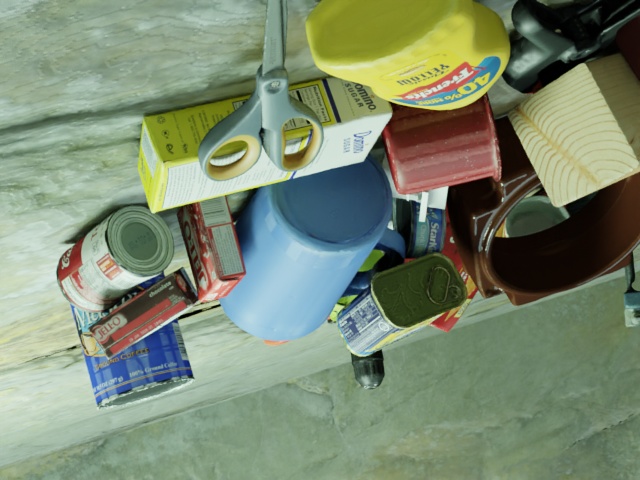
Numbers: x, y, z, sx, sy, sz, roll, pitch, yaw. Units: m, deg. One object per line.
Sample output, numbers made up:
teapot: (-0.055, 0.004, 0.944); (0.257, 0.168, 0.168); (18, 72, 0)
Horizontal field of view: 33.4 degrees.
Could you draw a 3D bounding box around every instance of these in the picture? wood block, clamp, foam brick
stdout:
wood block: (0.266, -0.107, 0.889); (0.205, 0.091, 0.090); (-22, 173, -40)
clamp: (0.194, -0.156, 0.774); (0.164, 0.036, 0.210); (-23, 172, -6)
foam brick: (0.275, -0.159, 0.815); (0.078, 0.051, 0.053); (-22, 171, -26)

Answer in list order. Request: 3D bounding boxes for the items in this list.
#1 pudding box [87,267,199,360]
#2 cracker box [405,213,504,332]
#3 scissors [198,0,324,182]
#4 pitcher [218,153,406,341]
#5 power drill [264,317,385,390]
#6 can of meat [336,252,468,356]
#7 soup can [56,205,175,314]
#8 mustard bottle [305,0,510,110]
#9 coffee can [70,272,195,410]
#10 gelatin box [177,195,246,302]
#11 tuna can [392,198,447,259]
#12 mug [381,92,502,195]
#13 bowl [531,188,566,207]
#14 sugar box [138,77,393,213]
pudding box: (-0.158, 0.065, 0.974); (0.090, 0.039, 0.113); (-32, 180, -2)
cracker box: (0.154, 0.018, 1.234); (0.164, 0.072, 0.213); (-57, 165, 0)
scissors: (-0.046, -0.090, 0.669); (0.096, 0.016, 0.201); (-22, 153, 1)
pitcher: (-0.006, 0.001, 0.984); (0.149, 0.145, 0.243); (-37, 173, -23)
power drill: (0.007, 0.101, 1.371); (0.057, 0.184, 0.187); (-24, 158, 39)
can of meat: (0.075, 0.063, 1.010); (0.101, 0.057, 0.084); (-19, 164, -35)
soup can: (-0.183, 0.018, 0.950); (0.068, 0.068, 0.102); (-7, 164, -41)
mustard bottle: (0.071, -0.123, 0.696); (0.096, 0.058, 0.191); (-19, 169, 22)
coffee can: (-0.195, 0.090, 1.085); (0.102, 0.140, 0.103); (-17, 168, -4)
gelatin box: (-0.098, 0.004, 0.953); (0.030, 0.089, 0.073); (-11, 167, -23)
tuna can: (0.094, -0.024, 1.031); (0.033, 0.086, 0.086); (-2, 166, -9)
mug: (0.090, -0.090, 0.832); (0.081, 0.093, 0.117); (-13, 138, 2)
bowl: (0.294, -0.038, 1.350); (0.162, 0.055, 0.162); (-34, 179, -1)
sugar box: (-0.043, -0.074, 0.789); (0.176, 0.048, 0.093); (-17, 166, -18)
